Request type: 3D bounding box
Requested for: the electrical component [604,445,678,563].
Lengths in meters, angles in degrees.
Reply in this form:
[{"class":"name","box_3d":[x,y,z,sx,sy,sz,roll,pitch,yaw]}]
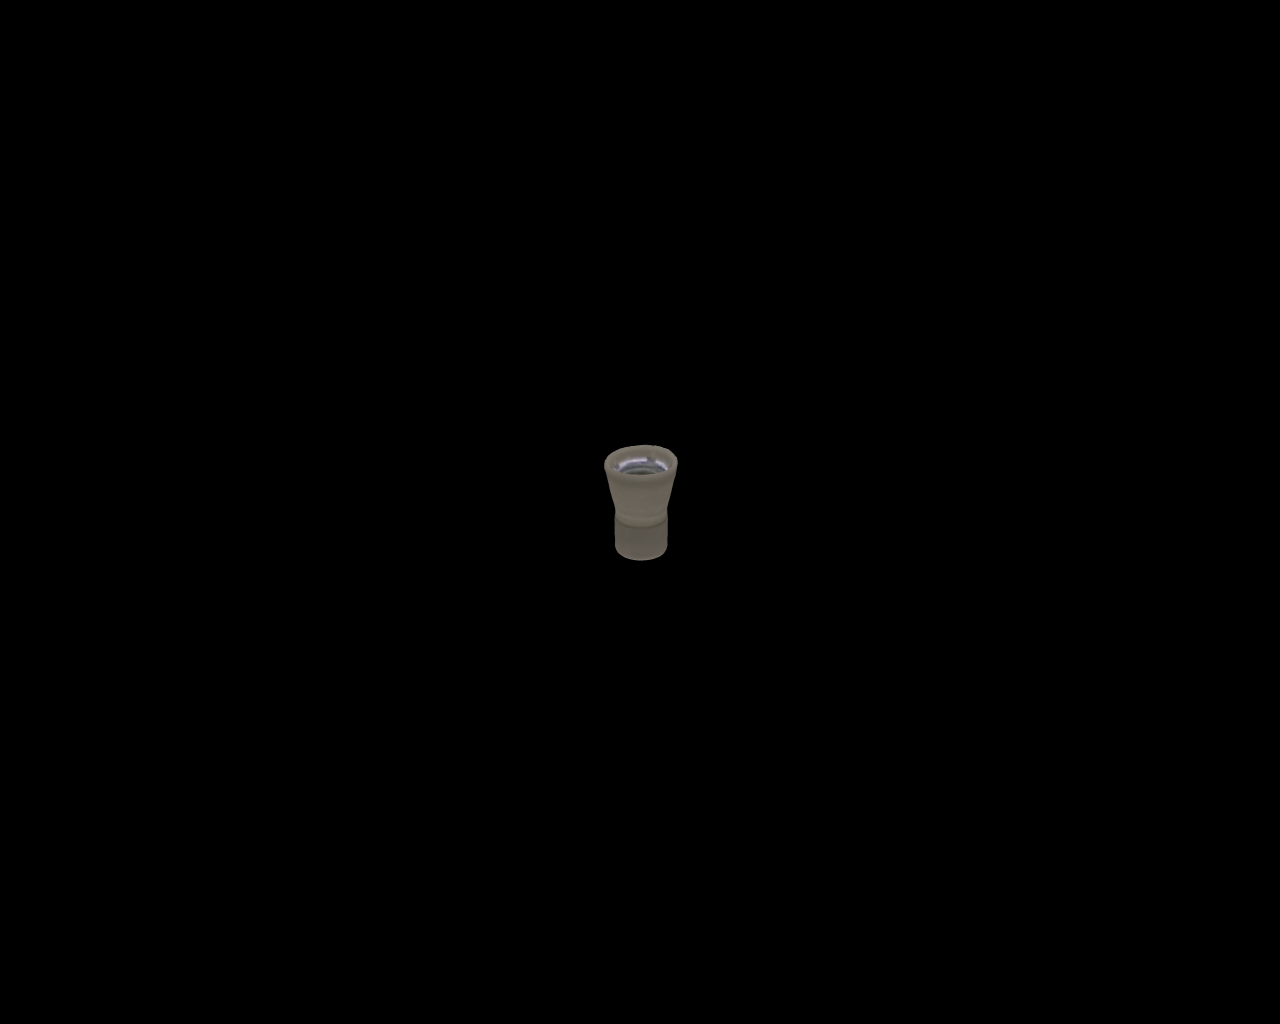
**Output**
[{"class":"electrical component","box_3d":[0.001,-0.003,0.650,0.044,0.065,0.044,0,28,0]}]
